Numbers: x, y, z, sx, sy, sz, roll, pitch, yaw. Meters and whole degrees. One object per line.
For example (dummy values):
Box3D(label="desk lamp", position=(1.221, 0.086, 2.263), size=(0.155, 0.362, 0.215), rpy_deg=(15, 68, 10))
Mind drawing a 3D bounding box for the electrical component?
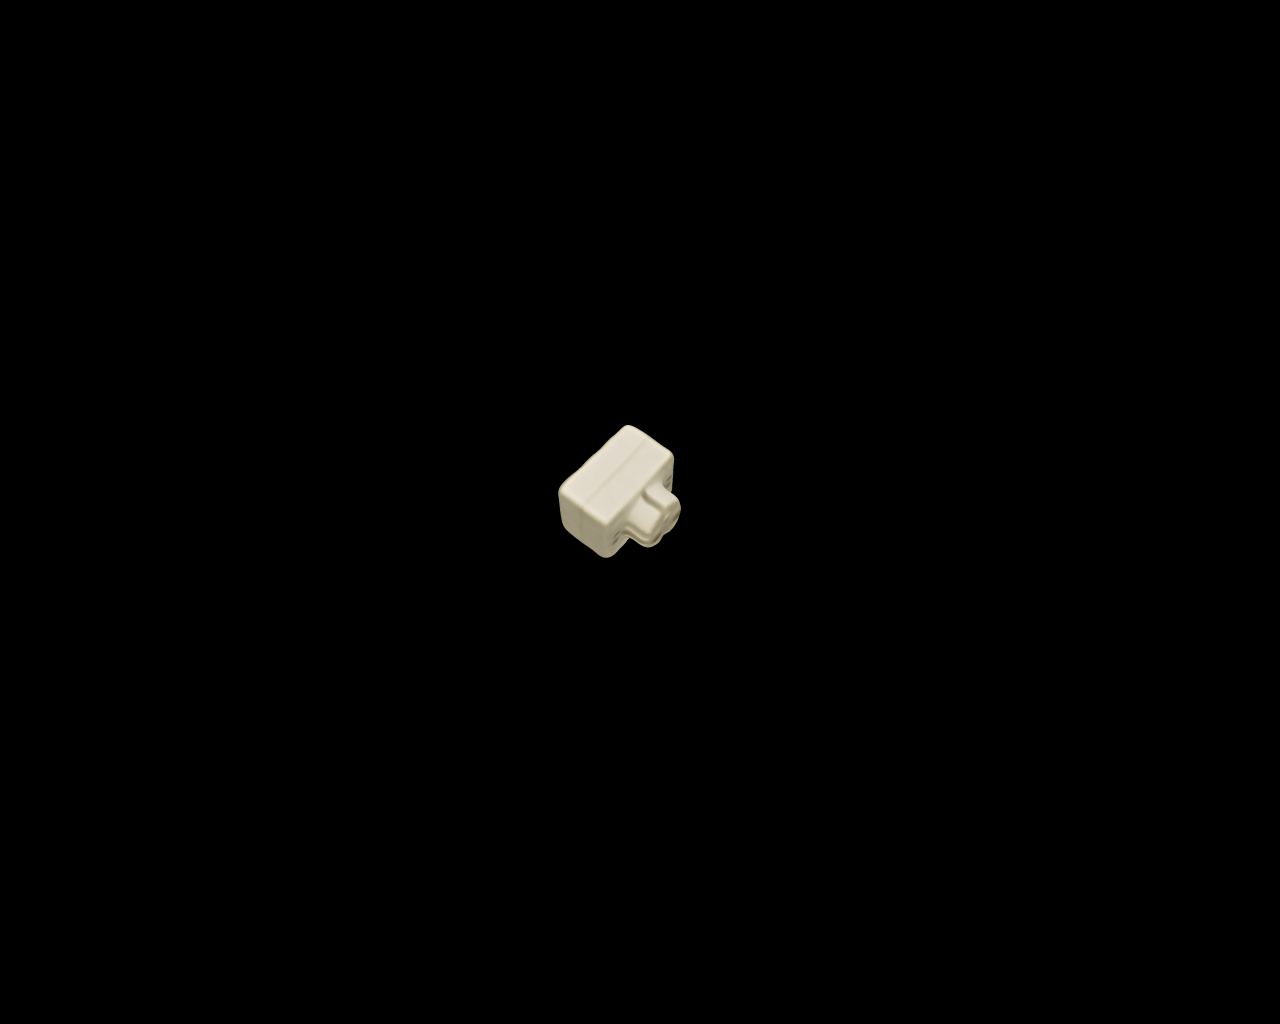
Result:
Box3D(label="electrical component", position=(0.001, -0.003, 0.650), size=(0.077, 0.066, 0.047), rpy_deg=(36, -24, 18))
